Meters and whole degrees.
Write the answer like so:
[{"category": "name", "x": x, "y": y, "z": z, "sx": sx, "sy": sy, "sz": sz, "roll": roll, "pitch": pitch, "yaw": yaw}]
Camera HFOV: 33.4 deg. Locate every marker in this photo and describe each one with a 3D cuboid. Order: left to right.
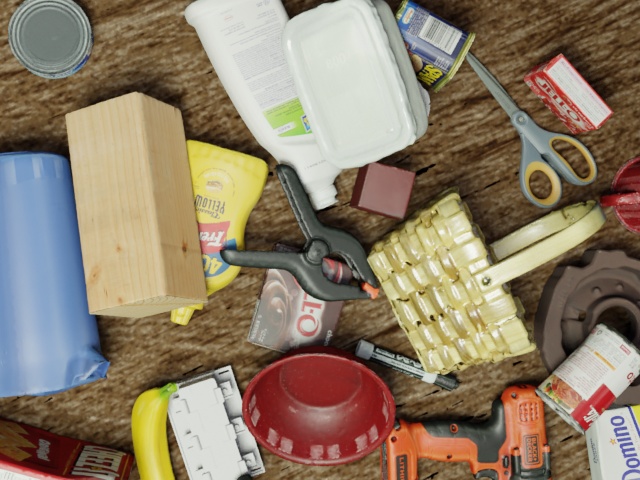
[{"category": "marker", "x": 0.098, "y": 0.140, "z": 1.181, "sx": 0.121, "sy": 0.020, "sz": 0.020, "roll": 21, "pitch": 88, "yaw": -6}]

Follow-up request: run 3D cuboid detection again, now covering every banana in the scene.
[{"category": "banana", "x": -0.169, "y": 0.237, "z": 1.128, "sx": 0.037, "sy": 0.070, "sz": 0.198, "roll": -15, "pitch": 109, "yaw": -31}]

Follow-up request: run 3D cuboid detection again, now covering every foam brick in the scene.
[{"category": "foam brick", "x": 0.066, "y": -0.054, "z": 1.147, "sx": 0.053, "sy": 0.078, "sz": 0.051, "roll": 15, "pitch": 90, "yaw": -7}]

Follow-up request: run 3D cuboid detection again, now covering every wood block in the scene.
[{"category": "wood block", "x": -0.184, "y": -0.032, "z": 1.079, "sx": 0.090, "sy": 0.090, "sz": 0.206, "roll": -14, "pitch": 78, "yaw": 21}]

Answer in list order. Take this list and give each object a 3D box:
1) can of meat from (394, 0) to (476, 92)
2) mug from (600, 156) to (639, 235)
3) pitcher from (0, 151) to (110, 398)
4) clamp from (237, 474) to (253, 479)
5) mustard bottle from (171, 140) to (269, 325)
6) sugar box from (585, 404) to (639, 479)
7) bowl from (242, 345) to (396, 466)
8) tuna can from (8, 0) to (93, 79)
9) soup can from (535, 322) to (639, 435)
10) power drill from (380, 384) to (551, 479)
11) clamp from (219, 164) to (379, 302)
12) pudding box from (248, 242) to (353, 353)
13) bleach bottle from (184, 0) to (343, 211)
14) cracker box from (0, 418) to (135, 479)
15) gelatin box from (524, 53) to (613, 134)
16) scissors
[{"category": "can of meat", "x": 0.109, "y": -0.209, "z": 1.139, "sx": 0.084, "sy": 0.102, "sz": 0.057, "roll": 29, "pitch": 85, "yaw": -4}, {"category": "mug", "x": 0.369, "y": -0.050, "z": 1.179, "sx": 0.117, "sy": 0.081, "sz": 0.093, "roll": -4, "pitch": 91, "yaw": -7}, {"category": "pitcher", "x": -0.306, "y": 0.038, "z": 1.089, "sx": 0.149, "sy": 0.145, "sz": 0.243, "roll": -6, "pitch": 87, "yaw": -19}, {"category": "clamp", "x": -0.092, "y": 0.359, "z": 1.140, "sx": 0.210, "sy": 0.036, "sz": 0.164, "roll": -47, "pitch": 120, "yaw": 6}, {"category": "mustard bottle", "x": -0.124, "y": -0.004, "z": 1.135, "sx": 0.096, "sy": 0.058, "sz": 0.191, "roll": 16, "pitch": 89, "yaw": 0}, {"category": "sugar box", "x": 0.391, "y": 0.222, "z": 1.202, "sx": 0.176, "sy": 0.048, "sz": 0.093, "roll": -9, "pitch": 91, "yaw": -7}, {"category": "bowl", "x": 0.000, "y": 0.165, "z": 1.131, "sx": 0.162, "sy": 0.055, "sz": 0.162, "roll": 2, "pitch": 126, "yaw": 2}, {"category": "tuna can", "x": -0.284, "y": -0.214, "z": 1.128, "sx": 0.086, "sy": 0.034, "sz": 0.086, "roll": 0, "pitch": 90, "yaw": -7}, {"category": "soup can", "x": 0.286, "y": 0.145, "z": 1.125, "sx": 0.068, "sy": 0.068, "sz": 0.102, "roll": 44, "pitch": 88, "yaw": -5}, {"category": "power drill", "x": 0.162, "y": 0.256, "z": 1.172, "sx": 0.187, "sy": 0.057, "sz": 0.184, "roll": -5, "pitch": 93, "yaw": -8}, {"category": "clamp", "x": -0.007, "y": 0.001, "z": 1.121, "sx": 0.171, "sy": 0.039, "sz": 0.120, "roll": 26, "pitch": 89, "yaw": -15}, {"category": "pudding box", "x": -0.022, "y": 0.068, "z": 1.157, "sx": 0.090, "sy": 0.039, "sz": 0.113, "roll": 17, "pitch": 89, "yaw": -7}, {"category": "bleach bottle", "x": -0.049, "y": -0.148, "z": 1.142, "sx": 0.102, "sy": 0.068, "sz": 0.251, "roll": -24, "pitch": 95, "yaw": -5}, {"category": "cracker box", "x": -0.300, "y": 0.232, "z": 1.064, "sx": 0.213, "sy": 0.164, "sz": 0.072, "roll": 16, "pitch": 90, "yaw": -6}, {"category": "gelatin box", "x": 0.271, "y": -0.159, "z": 1.171, "sx": 0.030, "sy": 0.073, "sz": 0.089, "roll": -44, "pitch": 95, "yaw": -4}, {"category": "scissors", "x": 0.219, "y": -0.114, "z": 1.195, "sx": 0.201, "sy": 0.016, "sz": 0.096, "roll": 35, "pitch": 87, "yaw": -5}]
